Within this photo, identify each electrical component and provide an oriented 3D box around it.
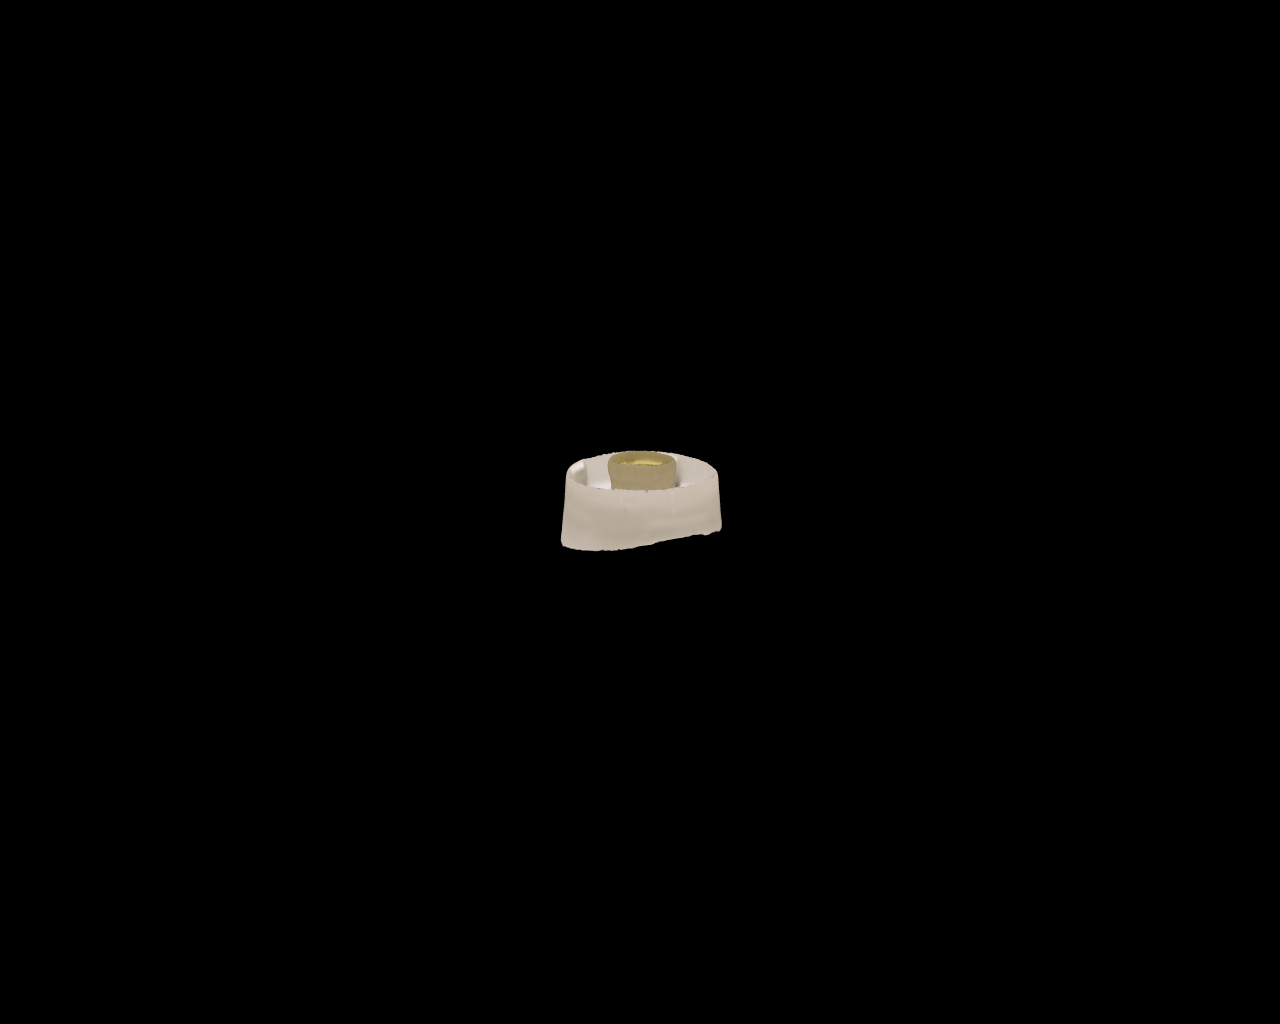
[{"bbox_3d":[0.001,-0.003,0.650,0.099,0.064,0.099,0,18,0],"label":"electrical component"}]
